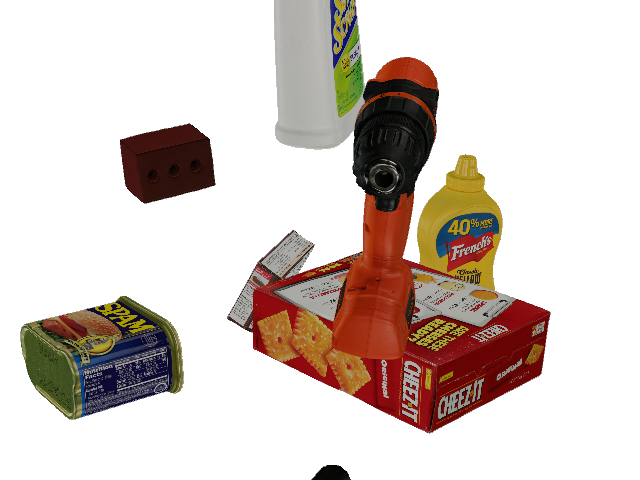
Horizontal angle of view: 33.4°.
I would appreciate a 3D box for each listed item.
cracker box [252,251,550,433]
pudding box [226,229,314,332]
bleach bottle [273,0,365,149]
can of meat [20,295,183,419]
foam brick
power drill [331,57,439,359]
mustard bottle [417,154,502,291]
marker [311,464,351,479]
[{"bbox_3d":[0.069,0.082,0.956,0.163,0.072,0.214,-18,28,-42],"label":"cracker box"},{"bbox_3d":[-0.057,0.048,1.265,0.039,0.090,0.113,32,28,5],"label":"pudding box"},{"bbox_3d":[-0.007,-0.212,0.921,0.068,0.251,0.102,8,34,22],"label":"bleach bottle"},{"bbox_3d":[-0.163,0.085,0.785,0.083,0.057,0.102,-14,21,-34],"label":"can of meat"},{"bbox_3d":[-0.151,-0.077,1.050,0.078,0.053,0.051,-17,31,-22],"label":"foam brick"},{"bbox_3d":[0.045,-0.016,0.727,0.057,0.188,0.184,10,28,6],"label":"power drill"},{"bbox_3d":[0.150,0.002,1.154,0.096,0.192,0.058,-5,21,-23],"label":"mustard bottle"},{"bbox_3d":[-0.020,0.131,0.467,0.020,0.020,0.120,0,17,32],"label":"marker"}]
